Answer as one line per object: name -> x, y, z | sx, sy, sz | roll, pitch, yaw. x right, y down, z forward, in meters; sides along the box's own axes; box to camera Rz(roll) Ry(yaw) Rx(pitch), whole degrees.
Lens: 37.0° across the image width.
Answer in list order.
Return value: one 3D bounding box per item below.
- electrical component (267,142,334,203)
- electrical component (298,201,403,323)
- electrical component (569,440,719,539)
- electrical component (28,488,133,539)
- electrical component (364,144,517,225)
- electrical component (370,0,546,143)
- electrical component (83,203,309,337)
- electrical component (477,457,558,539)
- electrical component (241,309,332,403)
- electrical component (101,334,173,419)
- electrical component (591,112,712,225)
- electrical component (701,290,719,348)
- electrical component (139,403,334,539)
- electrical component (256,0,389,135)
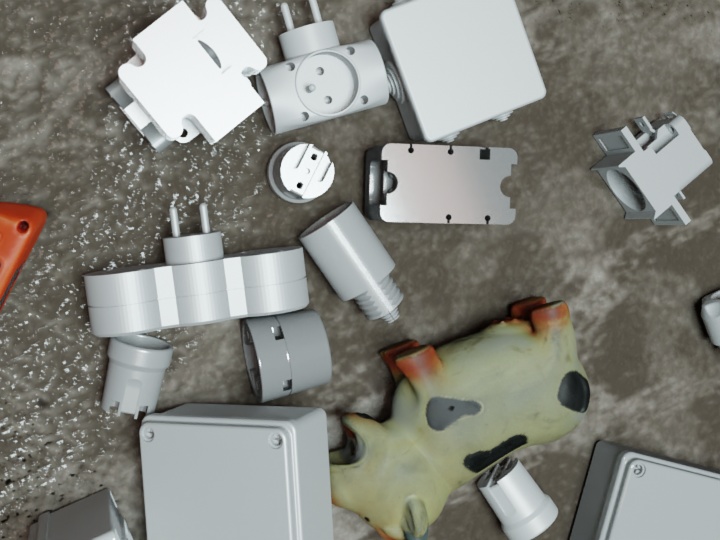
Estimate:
electrical component -> -0.038, -0.063, 0.694 | 0.040, 0.046, 0.040 | -1, 94, -12
electrical component -> 0.000, 0.000, 0.709 | 0.043, 0.043, 0.081 | -36, 100, -8
electrical component -> 0.211, 0.187, 0.761 | 0.109, 0.056, 0.108 | 16, 90, -13
electrical component -> -0.156, 0.202, 0.655 | 0.056, 0.109, 0.108 | -23, 98, -13
electrical component -> 0.051, -0.056, 0.709 | 0.089, 0.056, 0.050 | 1, 94, -12
electrical component -> 0.062, -0.139, 0.710 | 0.100, 0.048, 0.099 | -23, 98, -10
electrical component -> -0.104, -0.005, 0.681 | 0.138, 0.052, 0.073 | -8, 96, -12
electrical component -> 0.108, 0.159, 0.746 | 0.040, 0.040, 0.046 | -35, 95, -8
electrical component -> -0.048, 0.054, 0.697 | 0.047, 0.055, 0.055 | -11, 96, -15
electrical component -> -0.143, 0.067, 0.685 | 0.040, 0.040, 0.046 | 12, 97, -13
electrical component -> 0.205, -0.072, 0.750 | 0.064, 0.042, 0.081 | -39, 101, -9
electrical component -> 0.273, 0.045, 0.772 | 0.043, 0.043, 0.062 | -24, 99, -10
electrical component -> -0.076, 0.141, 0.671 | 0.109, 0.056, 0.108 | -1, 95, 24
electrical component -> -0.029, -0.135, 0.692 | 0.077, 0.044, 0.079 | -17, 97, -11
